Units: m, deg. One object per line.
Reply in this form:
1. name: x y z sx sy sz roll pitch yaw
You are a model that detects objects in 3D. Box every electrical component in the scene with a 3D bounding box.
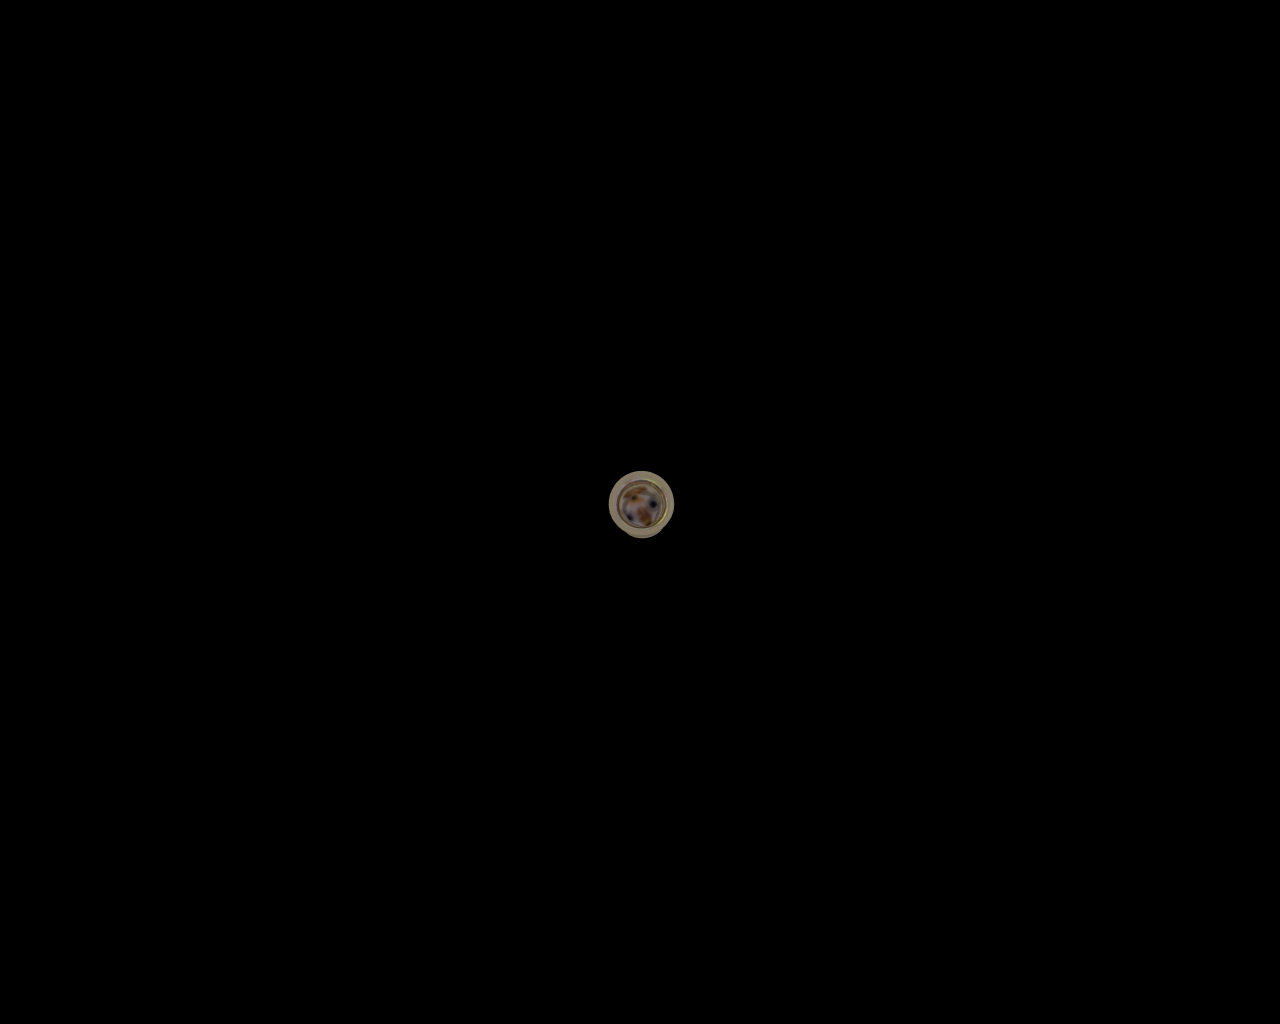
1. electrical component: 0.001 -0.003 0.650 0.040 0.040 0.046 0 -9 0
